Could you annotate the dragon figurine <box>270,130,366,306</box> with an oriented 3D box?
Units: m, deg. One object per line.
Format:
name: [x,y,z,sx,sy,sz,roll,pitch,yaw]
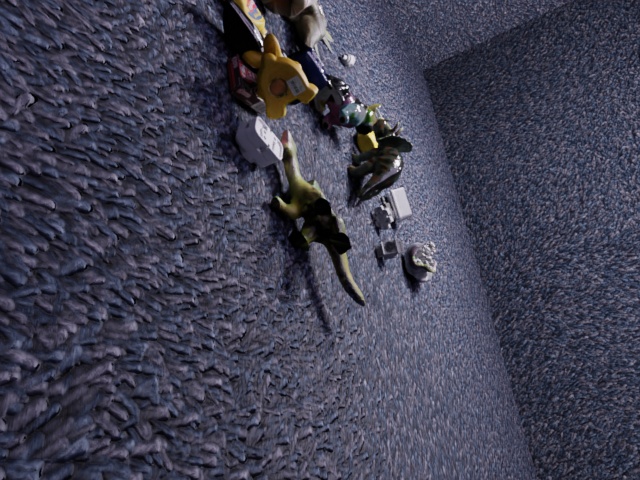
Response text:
dragon figurine: [0.004,-0.059,1.180,0.404,0.121,0.248,61,17,-22]

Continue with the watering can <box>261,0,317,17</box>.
watering can: [-0.022,-0.704,1.429,0.229,0.349,0.101,-54,151,-35]

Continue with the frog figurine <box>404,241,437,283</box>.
frog figurine: [0.348,0.088,1.826,0.156,0.123,0.140,104,-31,-64]
